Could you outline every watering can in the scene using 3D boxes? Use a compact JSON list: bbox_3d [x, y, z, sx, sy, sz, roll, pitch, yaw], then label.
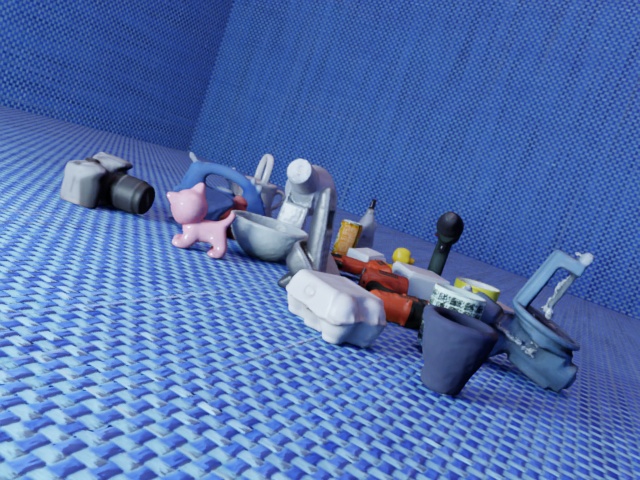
[{"bbox_3d":[-0.176,-0.146,1.578,0.173,0.194,0.100,12,10,-43],"label":"watering can"}]

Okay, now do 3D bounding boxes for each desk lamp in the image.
[{"bbox_3d":[-0.052,-0.079,1.318,0.117,0.213,0.204,20,8,12],"label":"desk lamp"}]

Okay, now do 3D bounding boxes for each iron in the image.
[{"bbox_3d":[-0.233,-0.119,1.441,0.259,0.141,0.118,17,8,-16],"label":"iron"}]

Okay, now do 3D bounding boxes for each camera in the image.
[{"bbox_3d":[-0.399,-0.108,1.110,0.136,0.101,0.143,20,8,10],"label":"camera"}]

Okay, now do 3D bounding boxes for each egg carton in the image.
[{"bbox_3d":[0.019,0.093,0.805,0.108,0.069,0.149,13,9,-36],"label":"egg carton"}]

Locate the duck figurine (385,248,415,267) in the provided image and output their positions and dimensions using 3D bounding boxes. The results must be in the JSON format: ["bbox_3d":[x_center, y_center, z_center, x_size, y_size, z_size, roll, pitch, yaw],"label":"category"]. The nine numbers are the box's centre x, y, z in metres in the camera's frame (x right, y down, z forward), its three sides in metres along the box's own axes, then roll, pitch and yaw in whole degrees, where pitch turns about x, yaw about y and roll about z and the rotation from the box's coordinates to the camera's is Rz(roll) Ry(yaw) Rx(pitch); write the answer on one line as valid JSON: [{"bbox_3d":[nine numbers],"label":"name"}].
[{"bbox_3d":[0.190,0.060,1.406,0.105,0.086,0.077,14,9,-34],"label":"duck figurine"}]

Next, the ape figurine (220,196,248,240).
[{"bbox_3d":[-0.187,-0.053,1.265,0.076,0.092,0.078,22,8,22],"label":"ape figurine"}]

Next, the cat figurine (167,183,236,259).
[{"bbox_3d":[-0.212,-0.040,1.013,0.128,0.118,0.067,17,8,-13],"label":"cat figurine"}]

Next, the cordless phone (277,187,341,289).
[{"bbox_3d":[0.009,0.004,0.981,0.094,0.185,0.148,20,8,12],"label":"cordless phone"}]

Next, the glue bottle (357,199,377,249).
[{"bbox_3d":[0.119,-0.027,1.521,0.078,0.173,0.037,12,10,-40],"label":"glue bottle"}]

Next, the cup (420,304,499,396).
[{"bbox_3d":[0.155,0.137,0.718,0.092,0.095,0.117,15,8,-29],"label":"cup"}]

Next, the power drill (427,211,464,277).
[{"bbox_3d":[0.306,0.029,1.441,0.075,0.208,0.230,20,8,13],"label":"power drill"}]

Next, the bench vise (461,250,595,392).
[{"bbox_3d":[0.322,0.103,0.896,0.207,0.220,0.121,20,7,6],"label":"bench vise"}]

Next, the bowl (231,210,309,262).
[{"bbox_3d":[-0.108,-0.001,1.149,0.167,0.075,0.167,18,7,-2],"label":"bowl"}]

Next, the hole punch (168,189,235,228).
[{"bbox_3d":[-0.246,-0.062,1.194,0.108,0.091,0.101,24,9,38],"label":"hole punch"}]
